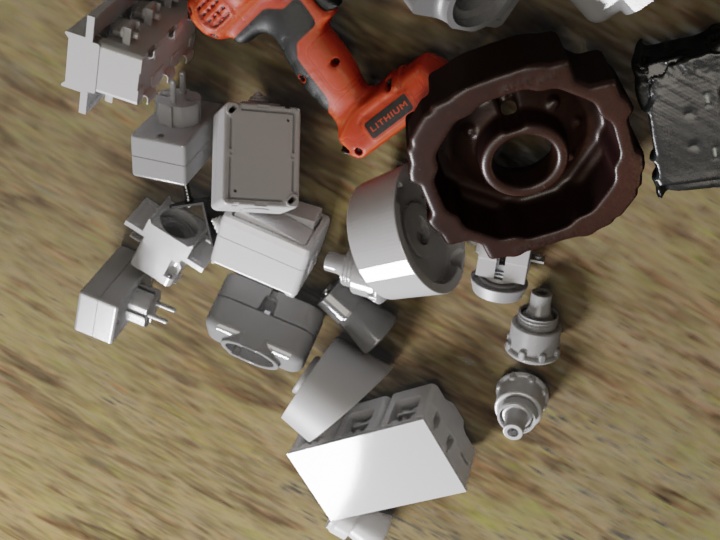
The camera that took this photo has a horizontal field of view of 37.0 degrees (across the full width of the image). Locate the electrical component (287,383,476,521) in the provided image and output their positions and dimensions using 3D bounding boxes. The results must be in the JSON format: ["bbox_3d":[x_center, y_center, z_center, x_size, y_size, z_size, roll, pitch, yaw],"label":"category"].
[{"bbox_3d":[0.022,0.172,1.021,0.150,0.061,0.089,-19,114,28],"label":"electrical component"}]

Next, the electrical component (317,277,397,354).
[{"bbox_3d":[-0.005,0.037,0.957,0.065,0.044,0.044,42,125,-4],"label":"electrical component"}]

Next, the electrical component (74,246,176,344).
[{"bbox_3d":[-0.208,0.029,0.992,0.076,0.083,0.047,22,126,4],"label":"electrical component"}]

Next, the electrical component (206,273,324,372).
[{"bbox_3d":[-0.088,0.051,0.970,0.095,0.059,0.053,22,161,3],"label":"electrical component"}]

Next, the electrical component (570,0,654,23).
[{"bbox_3d":[0.180,-0.211,0.715,0.059,0.053,0.095,44,143,-12],"label":"electrical component"}]

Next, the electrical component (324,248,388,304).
[{"bbox_3d":[0.000,0.000,0.930,0.062,0.048,0.048,16,125,16],"label":"electrical component"}]

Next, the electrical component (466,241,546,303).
[{"bbox_3d":[0.118,-0.006,0.886,0.066,0.048,0.055,12,117,11],"label":"electrical component"}]

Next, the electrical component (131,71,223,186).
[{"bbox_3d":[-0.148,-0.123,0.874,0.047,0.083,0.075,12,124,11],"label":"electrical component"}]

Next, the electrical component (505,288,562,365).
[{"bbox_3d":[0.150,0.046,0.910,0.048,0.048,0.062,11,117,12],"label":"electrical component"}]

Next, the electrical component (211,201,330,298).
[{"bbox_3d":[-0.082,-0.032,0.925,0.096,0.061,0.061,23,126,3],"label":"electrical component"}]

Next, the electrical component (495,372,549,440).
[{"bbox_3d":[0.140,0.124,0.950,0.048,0.062,0.048,9,124,13],"label":"electrical component"}]

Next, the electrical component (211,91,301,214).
[{"bbox_3d":[-0.085,-0.095,0.866,0.062,0.061,0.096,2,87,-19],"label":"electrical component"}]

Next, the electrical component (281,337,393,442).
[{"bbox_3d":[-0.024,0.111,0.978,0.064,0.099,0.099,34,126,3],"label":"electrical component"}]

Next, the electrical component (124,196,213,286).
[{"bbox_3d":[-0.173,-0.024,0.973,0.081,0.042,0.063,33,129,-3],"label":"electrical component"}]

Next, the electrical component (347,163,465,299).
[{"bbox_3d":[0.032,-0.028,0.865,0.060,0.108,0.108,-14,116,32],"label":"electrical component"}]

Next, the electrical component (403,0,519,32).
[{"bbox_3d":[0.092,-0.237,0.708,0.150,0.089,0.061,-54,53,36],"label":"electrical component"}]

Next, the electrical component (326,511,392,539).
[{"bbox_3d":[-0.001,0.257,1.094,0.055,0.045,0.045,30,126,-1],"label":"electrical component"}]

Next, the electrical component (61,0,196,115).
[{"bbox_3d":[-0.172,-0.175,0.826,0.063,0.121,0.078,19,125,3],"label":"electrical component"}]
